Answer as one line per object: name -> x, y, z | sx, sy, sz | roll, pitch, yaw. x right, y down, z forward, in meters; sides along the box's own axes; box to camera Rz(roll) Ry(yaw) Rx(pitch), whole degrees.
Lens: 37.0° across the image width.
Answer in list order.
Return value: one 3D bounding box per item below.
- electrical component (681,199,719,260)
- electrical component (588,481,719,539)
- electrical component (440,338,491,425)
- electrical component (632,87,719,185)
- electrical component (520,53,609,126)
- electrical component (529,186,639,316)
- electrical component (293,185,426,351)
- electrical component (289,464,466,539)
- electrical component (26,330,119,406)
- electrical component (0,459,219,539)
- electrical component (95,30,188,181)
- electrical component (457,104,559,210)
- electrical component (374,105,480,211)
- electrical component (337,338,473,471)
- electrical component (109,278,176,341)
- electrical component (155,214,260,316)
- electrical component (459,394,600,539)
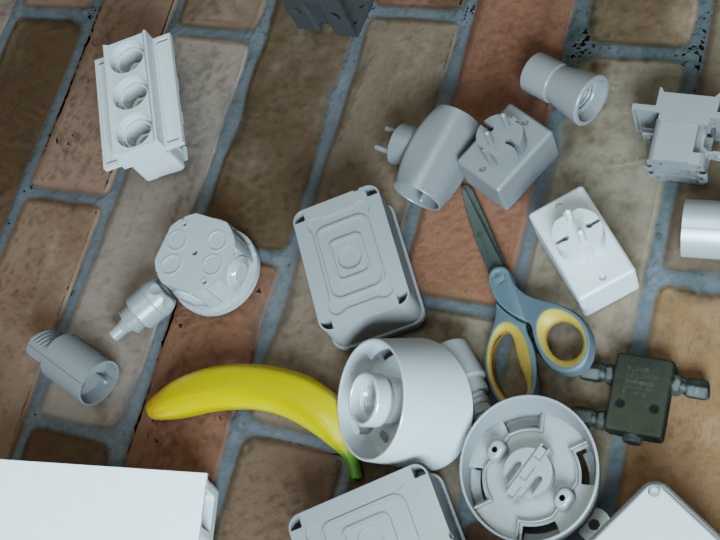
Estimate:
electrical component -> 0.278, -0.028, 0.785 | 0.081, 0.043, 0.043 | 5, 70, 21
electrical component -> 0.186, 0.205, 0.711 | 0.113, 0.057, 0.078 | -44, 61, -2
electrical component -> 0.077, 0.088, 0.809 | 0.040, 0.040, 0.078 | -32, 62, 5
electrical component -> 0.249, -0.101, 0.827 | 0.081, 0.042, 0.063 | 11, 74, 24
electrical component -> 0.164, -0.151, 0.879 | 0.065, 0.044, 0.044 | 35, 83, 33
electrical component -> 0.165, -0.022, 0.804 | 0.047, 0.075, 0.083 | -29, 62, 6
electrical component -> 0.000, 0.000, 0.864 | 0.078, 0.057, 0.113 | -20, 63, 9
electrical component -> 0.016, 0.198, 0.774 | 0.113, 0.057, 0.078 | -25, 62, 8
electrical component -> -0.252, 0.078, 0.927 | 0.081, 0.043, 0.043 | 30, 80, 27
electrical component -> -0.210, 0.208, 0.827 | 0.186, 0.060, 0.105 | 3, 69, 5
electrical component -> -0.198, -0.149, 0.993 | 0.079, 0.063, 0.121 | -17, 64, 12
electrical component -> 0.114, -0.098, 0.853 | 0.065, 0.076, 0.047 | -47, 61, -4
electrical component -> 0.049, -0.099, 0.896 | 0.079, 0.043, 0.077 | 23, 77, 26
electrical component -> 0.029, 0.098, 0.797 | 0.099, 0.064, 0.099 | -20, 66, 55
electrical component -> -0.190, 0.037, 0.928 | 0.061, 0.035, 0.035 | -40, 61, 3
electrical component -> -0.130, -0.005, 0.915 | 0.080, 0.051, 0.080 | -7, 66, 17
electrical component -> 0.121, 0.143, 0.756 | 0.099, 0.064, 0.099 | -7, 66, 16
